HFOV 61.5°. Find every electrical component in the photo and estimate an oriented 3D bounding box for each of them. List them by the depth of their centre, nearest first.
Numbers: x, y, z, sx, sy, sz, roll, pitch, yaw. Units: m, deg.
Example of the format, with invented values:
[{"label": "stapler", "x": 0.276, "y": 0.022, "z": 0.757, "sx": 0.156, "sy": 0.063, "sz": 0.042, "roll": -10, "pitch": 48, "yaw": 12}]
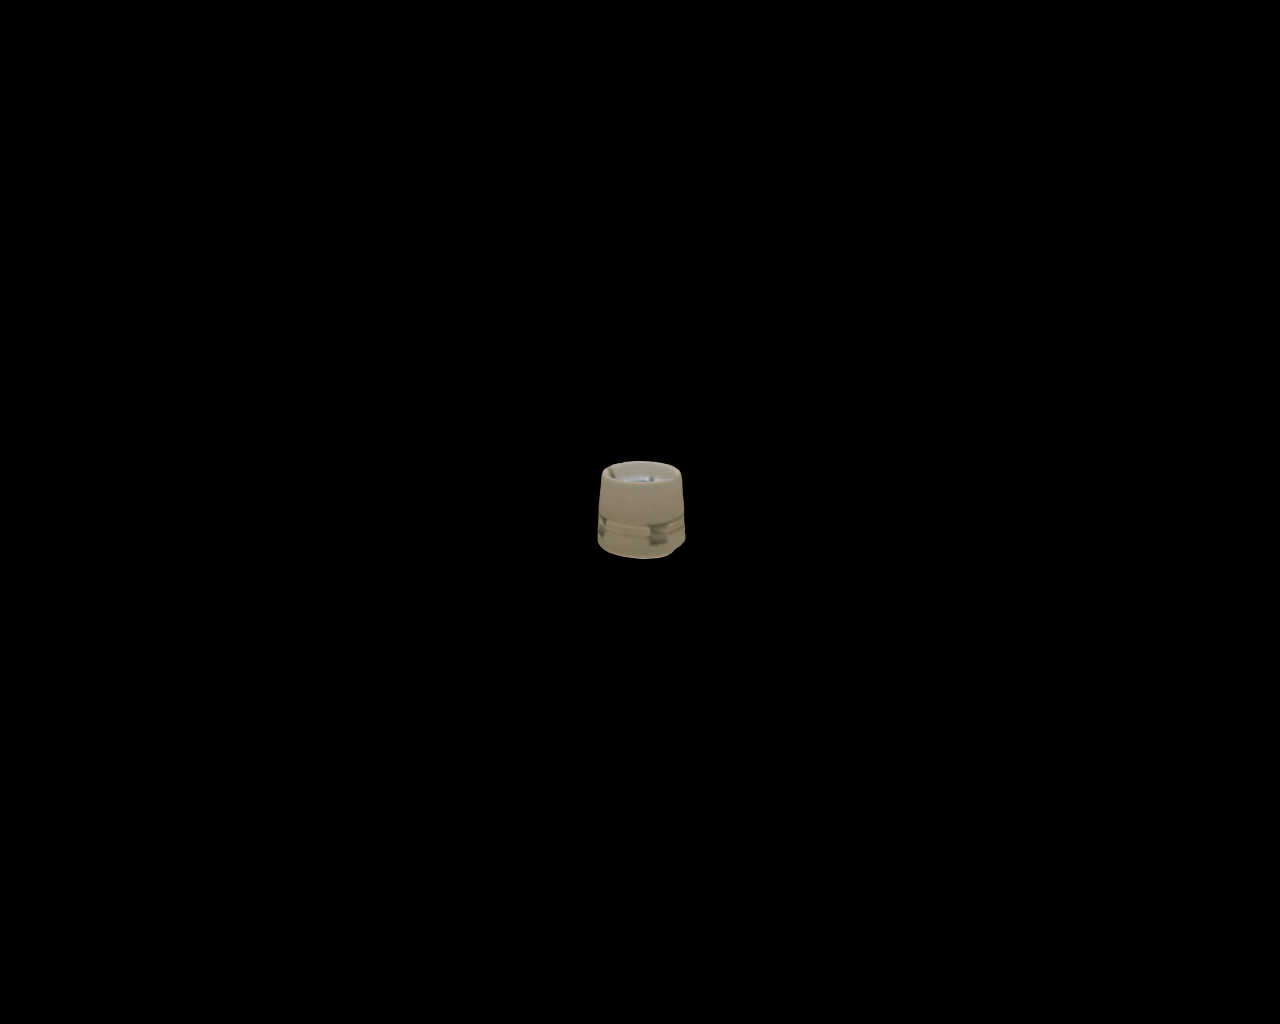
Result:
[{"label": "electrical component", "x": 0.001, "y": -0.003, "z": 0.650, "sx": 0.055, "sy": 0.047, "sz": 0.055, "roll": 0, "pitch": 18, "yaw": 0}]
